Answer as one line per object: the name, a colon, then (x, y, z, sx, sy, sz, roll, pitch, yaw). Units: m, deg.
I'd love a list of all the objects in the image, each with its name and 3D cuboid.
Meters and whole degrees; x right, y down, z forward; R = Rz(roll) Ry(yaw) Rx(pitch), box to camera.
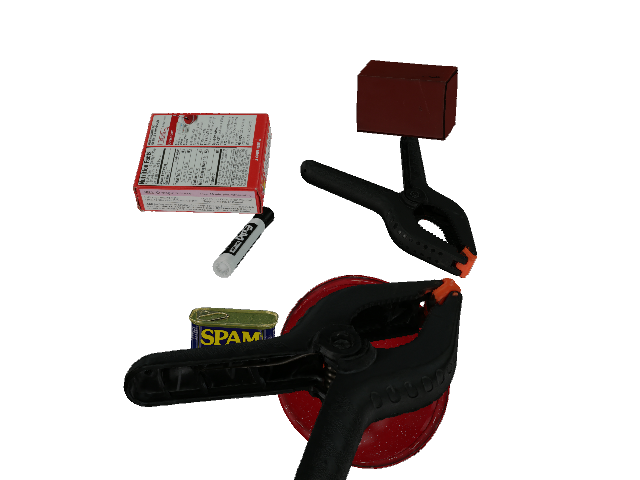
marker: (-0.071, -0.001, 1.017, 0.020, 0.020, 0.121, 0, 26, 20)
clamp: (0.086, -0.038, 1.159, 0.164, 0.210, 0.036, -15, -37, -29)
bowl: (0.020, 0.110, 0.861, 0.162, 0.162, 0.055, 0, 3, 30)
clamp: (0.011, 0.067, 0.487, 0.171, 0.039, 0.120, -21, 48, -28)
can of meat: (-0.102, 0.127, 1.238, 0.102, 0.084, 0.057, 3, 13, 0)
foam brick: (0.073, -0.119, 0.904, 0.078, 0.051, 0.053, 8, 25, 16)
gelatin box: (-0.082, -0.055, 0.754, 0.089, 0.073, 0.030, 0, -38, 6)
